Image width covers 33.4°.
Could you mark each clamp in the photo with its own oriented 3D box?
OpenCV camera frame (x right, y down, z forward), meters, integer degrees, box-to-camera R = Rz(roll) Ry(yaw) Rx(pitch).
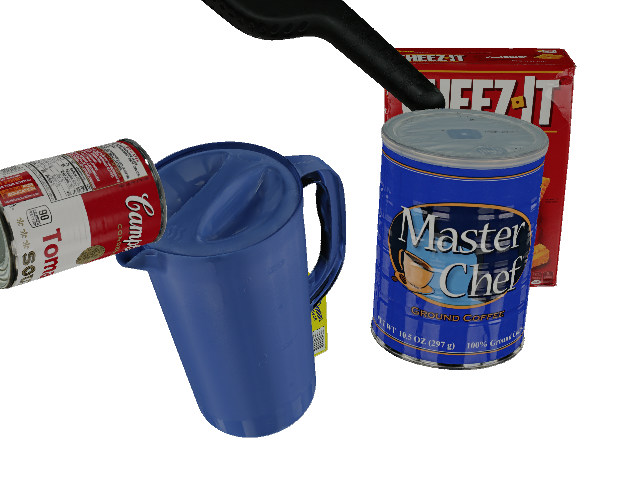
[{"bbox_3d":[0.000,-0.167,0.750,0.210,0.164,0.036,5,-28,-9],"label":"clamp"}]

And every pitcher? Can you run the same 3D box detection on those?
[{"bbox_3d":[-0.059,0.045,0.876,0.149,0.243,0.145,4,45,13],"label":"pitcher"}]

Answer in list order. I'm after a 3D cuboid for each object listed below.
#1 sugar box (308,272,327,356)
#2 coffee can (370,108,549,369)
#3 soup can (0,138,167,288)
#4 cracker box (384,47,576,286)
[{"bbox_3d":[-0.061,0.052,1.178,0.048,0.093,0.176,-22,39,-29],"label":"sugar box"},{"bbox_3d":[0.086,-0.003,0.683,0.103,0.140,0.103,2,23,-1],"label":"coffee can"},{"bbox_3d":[-0.153,-0.017,0.641,0.102,0.068,0.069,-20,11,-34],"label":"soup can"},{"bbox_3d":[0.138,-0.063,0.971,0.164,0.214,0.072,0,23,1],"label":"cracker box"}]
